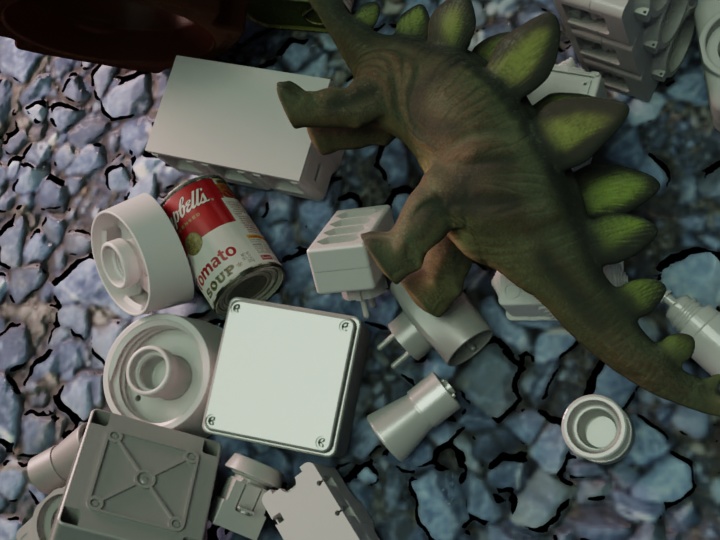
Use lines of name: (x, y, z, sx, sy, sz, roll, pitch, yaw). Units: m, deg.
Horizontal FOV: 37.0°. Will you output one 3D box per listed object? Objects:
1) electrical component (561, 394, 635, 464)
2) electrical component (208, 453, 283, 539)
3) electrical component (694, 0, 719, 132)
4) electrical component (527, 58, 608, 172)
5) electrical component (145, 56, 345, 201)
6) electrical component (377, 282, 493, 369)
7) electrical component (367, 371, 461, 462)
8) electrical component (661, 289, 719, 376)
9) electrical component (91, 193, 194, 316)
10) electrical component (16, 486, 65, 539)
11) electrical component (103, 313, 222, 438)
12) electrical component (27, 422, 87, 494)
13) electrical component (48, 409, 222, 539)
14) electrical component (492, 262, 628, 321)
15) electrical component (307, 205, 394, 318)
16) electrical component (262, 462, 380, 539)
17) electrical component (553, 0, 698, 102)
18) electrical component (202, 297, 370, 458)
electrical component: (0.169, 0.113, 0.758, 0.045, 0.055, 0.045, -5, 75, 19)
electrical component: (-0.090, 0.176, 0.840, 0.048, 0.066, 0.055, 26, 76, -10)
electrical component: (0.278, -0.154, 0.785, 0.054, 0.059, 0.095, -10, 73, 18)
electrical component: (0.150, -0.114, 0.821, 0.062, 0.061, 0.096, 14, 82, 23)
electrical component: (-0.092, -0.120, 0.913, 0.150, 0.062, 0.089, 13, 81, 23)
electrical component: (0.049, 0.043, 0.828, 0.079, 0.043, 0.077, -41, 66, 7)
electrical component: (0.044, 0.108, 0.815, 0.065, 0.044, 0.044, -39, 66, 2)
electrical component: (0.244, 0.044, 0.757, 0.040, 0.040, 0.078, -46, 66, 4)
electrical component: (-0.177, -0.012, 0.888, 0.099, 0.064, 0.099, 26, 127, 41)
electrical component: (-0.197, 0.242, 0.858, 0.089, 0.062, 0.150, -42, 66, 6)
electrical component: (-0.159, 0.087, 0.885, 0.108, 0.060, 0.108, -5, 74, 19)
electrical component: (-0.248, 0.162, 0.910, 0.065, 0.044, 0.044, -29, 68, 17)
electrical component: (-0.170, 0.174, 0.822, 0.109, 0.056, 0.108, 17, 43, -11)
electrical component: (0.149, -0.010, 0.801, 0.100, 0.048, 0.099, -2, 75, 20)
electrical component: (0.000, 0.000, 0.847, 0.047, 0.083, 0.075, -6, 113, 19)
electrical component: (-0.023, 0.195, 0.809, 0.050, 0.056, 0.089, -38, 67, 8)
electrical component: (0.198, -0.194, 0.775, 0.062, 0.150, 0.089, 26, 86, 26)
electrical component: (-0.056, 0.085, 0.844, 0.109, 0.056, 0.108, 9, 80, 14)
